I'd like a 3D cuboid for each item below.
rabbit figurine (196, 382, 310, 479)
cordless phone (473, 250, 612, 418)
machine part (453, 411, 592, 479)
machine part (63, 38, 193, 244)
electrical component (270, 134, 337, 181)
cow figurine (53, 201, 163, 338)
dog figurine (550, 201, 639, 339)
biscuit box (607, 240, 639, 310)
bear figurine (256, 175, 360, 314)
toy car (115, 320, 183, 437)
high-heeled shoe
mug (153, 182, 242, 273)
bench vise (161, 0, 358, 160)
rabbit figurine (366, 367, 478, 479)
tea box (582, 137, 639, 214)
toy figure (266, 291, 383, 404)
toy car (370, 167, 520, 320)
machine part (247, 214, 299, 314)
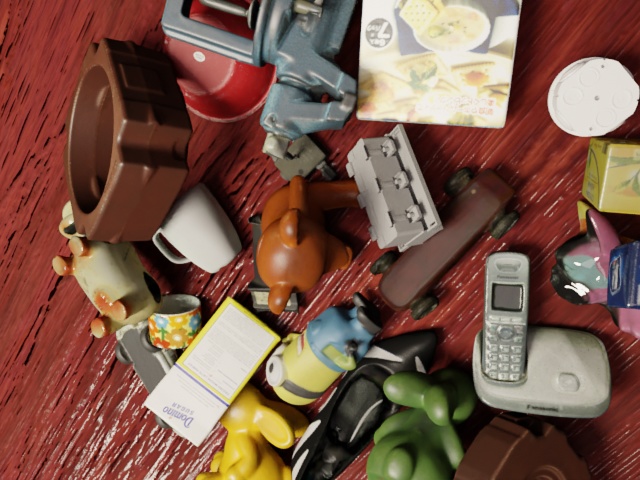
[{"bbox_3d":[-0.102,0.278,0.754,0.162,0.122,0.173,-15,81,17],"label":"rabbit figurine"},{"bbox_3d":[0.252,0.102,0.613,0.147,0.089,0.184,2,101,17],"label":"cordless phone"},{"bbox_3d":[0.226,0.284,0.591,0.056,0.179,0.179,-7,107,62],"label":"machine part"},{"bbox_3d":[-0.233,-0.113,0.640,0.201,0.087,0.201,-48,54,37],"label":"machine part"},{"bbox_3d":[-0.025,-0.099,0.672,0.094,0.021,0.063,46,112,0],"label":"electrical component"},{"bbox_3d":[-0.278,0.023,0.713,0.085,0.127,0.195,-41,78,23],"label":"cow figurine"},{"bbox_3d":[0.356,0.038,0.551,0.191,0.108,0.219,-37,89,23],"label":"dog figurine"},{"bbox_3d":[0.364,0.040,0.463,0.203,0.062,0.059,5,86,13],"label":"biscuit box"},{"bbox_3d":[-0.005,-0.002,0.583,0.132,0.196,0.120,4,105,-12],"label":"bear figurine"},{"bbox_3d":[-0.233,0.202,0.800,0.073,0.056,0.201,-28,94,28],"label":"toy car"},{"bbox_3d":[0.051,0.215,0.668,0.086,0.145,0.248,39,114,3],"label":"high-heeled shoe"},{"bbox_3d":[-0.164,-0.004,0.710,0.109,0.081,0.107,-37,100,16],"label":"mug"},{"bbox_3d":[-0.067,-0.208,0.569,0.241,0.129,0.223,19,104,-1],"label":"bench vise"},{"bbox_3d":[0.124,0.217,0.639,0.121,0.170,0.158,12,144,39],"label":"rabbit figurine"},{"bbox_3d":[0.359,-0.061,0.526,0.170,0.098,0.068,5,105,17],"label":"tea box"},{"bbox_3d":[0.006,0.147,0.700,0.180,0.082,0.089,-39,89,20],"label":"toy figure"},{"bbox_3d":[0.145,0.005,0.633,0.089,0.053,0.202,47,112,22],"label":"toy car"},{"bbox_3d":[-0.066,0.033,0.714,0.084,0.039,0.138,-2,106,26],"label":"machine part"}]
